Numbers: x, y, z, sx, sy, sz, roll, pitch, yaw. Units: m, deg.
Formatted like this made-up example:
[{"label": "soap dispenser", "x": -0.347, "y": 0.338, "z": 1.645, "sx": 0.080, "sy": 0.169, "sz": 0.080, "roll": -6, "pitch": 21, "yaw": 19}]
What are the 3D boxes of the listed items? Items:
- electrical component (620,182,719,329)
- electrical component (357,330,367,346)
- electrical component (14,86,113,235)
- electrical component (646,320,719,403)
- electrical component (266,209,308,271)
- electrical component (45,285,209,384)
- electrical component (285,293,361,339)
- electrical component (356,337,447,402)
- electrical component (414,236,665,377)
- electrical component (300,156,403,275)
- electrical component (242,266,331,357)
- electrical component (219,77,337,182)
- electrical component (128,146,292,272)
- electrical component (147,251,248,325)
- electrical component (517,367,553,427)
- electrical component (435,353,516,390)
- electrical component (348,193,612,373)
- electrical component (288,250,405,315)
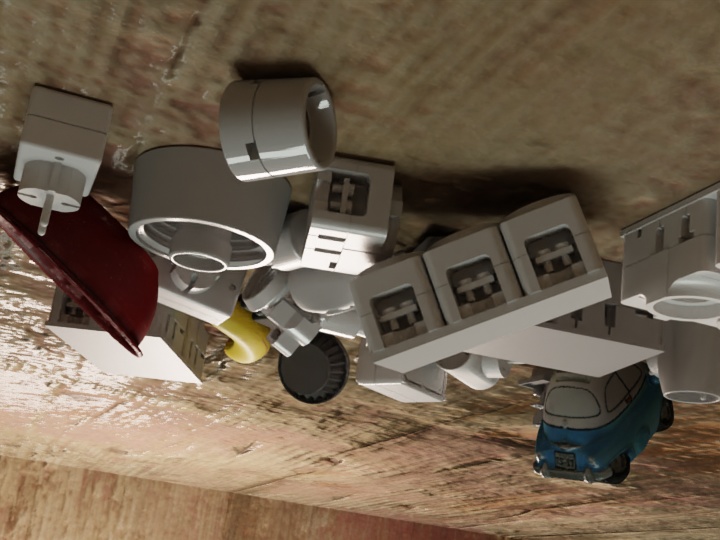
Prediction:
[{"label": "electrical component", "x": 0.255, "y": -0.010, "z": 0.653, "sx": 0.105, "sy": 0.060, "sz": 0.186, "roll": 13, "pitch": 161, "yaw": -18}, {"label": "electrical component", "x": 0.020, "y": 0.053, "z": 0.969, "sx": 0.062, "sy": 0.043, "sz": 0.043, "roll": 9, "pitch": 162, "yaw": -1}, {"label": "electrical component", "x": -0.184, "y": -0.059, "z": 0.650, "sx": 0.047, "sy": 0.076, "sz": 0.066, "roll": 13, "pitch": 161, "yaw": -17}, {"label": "electrical component", "x": 0.256, "y": 0.067, "z": 0.860, "sx": 0.043, "sy": 0.077, "sz": 0.079, "roll": 13, "pitch": 162, "yaw": -18}, {"label": "electrical component", "x": -0.055, "y": -0.019, "z": 0.781, "sx": 0.040, "sy": 0.040, "sz": 0.078, "roll": 22, "pitch": 158, "yaw": -37}, {"label": "electrical component", "x": -0.218, "y": 0.055, "z": 1.042, "sx": 0.105, "sy": 0.060, "sz": 0.186, "roll": 6, "pitch": 162, "yaw": 5}, {"label": "electrical component", "x": -0.040, "y": 0.029, "z": 0.918, "sx": 0.081, "sy": 0.043, "sz": 0.043, "roll": 15, "pitch": 161, "yaw": -20}, {"label": "electrical component", "x": 0.044, "y": 0.092, "z": 1.046, "sx": 0.061, "sy": 0.061, "sz": 0.096, "roll": -6, "pitch": 158, "yaw": 36}, {"label": "electrical component", "x": 0.123, "y": 0.027, "z": 0.820, "sx": 0.186, "sy": 0.060, "sz": 0.105, "roll": 11, "pitch": 162, "yaw": -12}, {"label": "electrical component", "x": -0.005, "y": -0.033, "z": 0.701, "sx": 0.056, "sy": 0.050, "sz": 0.089, "roll": 9, "pitch": 162, "yaw": -5}, {"label": "electrical component", "x": -0.056, "y": 0.020, "z": 0.857, "sx": 0.057, "sy": 0.078, "sz": 0.058, "roll": 41, "pitch": 176, "yaw": -21}, {"label": "electrical component", "x": -0.043, "y": -0.077, "z": 0.580, "sx": 0.047, "sy": 0.055, "sz": 0.055, "roll": -3, "pitch": 160, "yaw": 20}, {"label": "electrical component", "x": -0.104, "y": -0.033, "z": 0.725, "sx": 0.108, "sy": 0.060, "sz": 0.108, "roll": 7, "pitch": 162, "yaw": 2}, {"label": "electrical component", "x": -0.131, "y": 0.001, "z": 0.842, "sx": 0.083, "sy": 0.047, "sz": 0.076, "roll": 23, "pitch": 158, "yaw": -17}, {"label": "electrical component", "x": 0.206, "y": 0.135, "z": 1.111, "sx": 0.081, "sy": 0.063, "sz": 0.042, "roll": 16, "pitch": 161, "yaw": -26}, {"label": "electrical component", "x": 0.119, "y": 0.084, "z": 1.023, "sx": 0.079, "sy": 0.043, "sz": 0.077, "roll": -3, "pitch": 160, "yaw": 28}, {"label": "electrical component", "x": 0.077, "y": 0.009, "z": 0.687, "sx": 0.150, "sy": 0.061, "sz": 0.089, "roll": -21, "pitch": 166, "yaw": 10}, {"label": "electrical component", "x": 0.000, "y": 0.000, "z": 0.796, "sx": 0.079, "sy": 0.044, "sz": 0.077, "roll": -23, "pitch": -173, "yaw": -41}]
